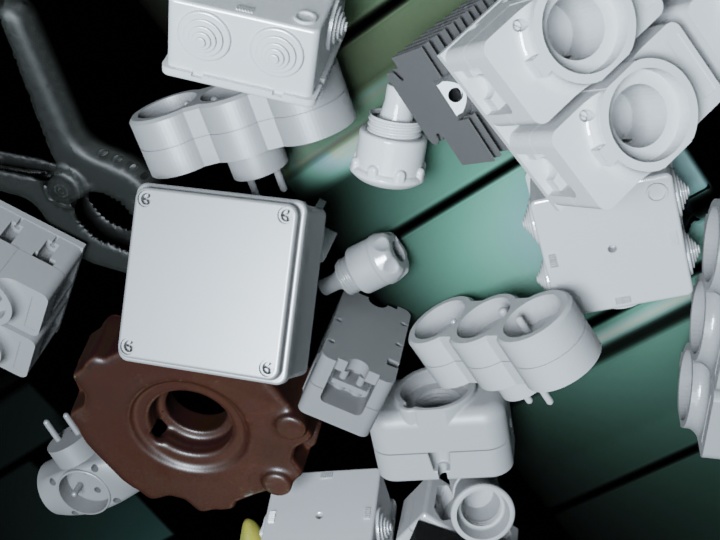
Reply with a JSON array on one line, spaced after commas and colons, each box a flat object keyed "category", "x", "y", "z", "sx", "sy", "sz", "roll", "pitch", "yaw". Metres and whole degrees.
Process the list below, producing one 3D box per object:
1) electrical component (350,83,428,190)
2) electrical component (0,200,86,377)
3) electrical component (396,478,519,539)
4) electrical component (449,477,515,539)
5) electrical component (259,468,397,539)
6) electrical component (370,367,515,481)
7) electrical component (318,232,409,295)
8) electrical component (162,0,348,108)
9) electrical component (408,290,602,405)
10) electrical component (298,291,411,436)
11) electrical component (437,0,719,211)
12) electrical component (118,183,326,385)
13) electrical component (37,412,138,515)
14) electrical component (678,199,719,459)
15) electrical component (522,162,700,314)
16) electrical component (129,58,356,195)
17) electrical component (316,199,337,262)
[{"category": "electrical component", "x": 0.021, "y": -0.083, "z": 0.658, "sx": 0.048, "sy": 0.048, "sz": 0.062, "roll": 11, "pitch": 113, "yaw": 5}, {"category": "electrical component", "x": -0.293, "y": -0.010, "z": 0.729, "sx": 0.186, "sy": 0.060, "sz": 0.105, "roll": 28, "pitch": 137, "yaw": -5}, {"category": "electrical component", "x": 0.063, "y": 0.209, "z": 0.806, "sx": 0.083, "sy": 0.047, "sz": 0.075, "roll": 34, "pitch": 120, "yaw": -8}, {"category": "electrical component", "x": 0.083, "y": 0.159, "z": 0.764, "sx": 0.044, "sy": 0.065, "sz": 0.044, "roll": 0, "pitch": 103, "yaw": -1}, {"category": "electrical component", "x": -0.024, "y": 0.193, "z": 0.785, "sx": 0.100, "sy": 0.099, "sz": 0.048, "roll": -6, "pitch": 130, "yaw": 14}, {"category": "electrical component", "x": 0.056, "y": 0.106, "z": 0.747, "sx": 0.095, "sy": 0.053, "sz": 0.059, "roll": -5, "pitch": 117, "yaw": 13}, {"category": "electrical component", "x": 0.000, "y": 0.000, "z": 0.712, "sx": 0.061, "sy": 0.035, "sz": 0.035, "roll": -26, "pitch": 111, "yaw": 24}, {"category": "electrical component", "x": -0.056, "y": -0.144, "z": 0.608, "sx": 0.100, "sy": 0.099, "sz": 0.048, "roll": 13, "pitch": 132, "yaw": 3}, {"category": "electrical component", "x": 0.097, "y": 0.058, "z": 0.685, "sx": 0.138, "sy": 0.052, "sz": 0.073, "roll": -6, "pitch": 124, "yaw": 55}, {"category": "electrical component", "x": -0.004, "y": 0.063, "z": 0.714, "sx": 0.050, "sy": 0.089, "sz": 0.055, "roll": 23, "pitch": 120, "yaw": -2}, {"category": "electrical component", "x": 0.147, "y": -0.129, "z": 0.543, "sx": 0.186, "sy": 0.060, "sz": 0.105, "roll": -43, "pitch": 107, "yaw": -9}, {"category": "electrical component", "x": -0.083, "y": 0.007, "z": 0.656, "sx": 0.109, "sy": 0.056, "sz": 0.108, "roll": 7, "pitch": 92, "yaw": 15}, {"category": "electrical component", "x": -0.213, "y": 0.143, "z": 0.823, "sx": 0.077, "sy": 0.044, "sz": 0.079, "roll": -20, "pitch": 112, "yaw": 20}, {"category": "electrical component", "x": 0.237, "y": 0.031, "z": 0.652, "sx": 0.062, "sy": 0.089, "sz": 0.150, "roll": 5, "pitch": 119, "yaw": 8}, {"category": "electrical component", "x": 0.154, "y": -0.023, "z": 0.662, "sx": 0.100, "sy": 0.048, "sz": 0.099, "roll": -11, "pitch": 116, "yaw": 15}, {"category": "electrical component", "x": -0.068, "y": -0.079, "z": 0.670, "sx": 0.138, "sy": 0.052, "sz": 0.073, "roll": -12, "pitch": 115, "yaw": 16}, {"category": "electrical component", "x": -0.056, "y": -0.012, "z": 0.712, "sx": 0.064, "sy": 0.042, "sz": 0.081, "roll": 27, "pitch": 119, "yaw": -1}]
